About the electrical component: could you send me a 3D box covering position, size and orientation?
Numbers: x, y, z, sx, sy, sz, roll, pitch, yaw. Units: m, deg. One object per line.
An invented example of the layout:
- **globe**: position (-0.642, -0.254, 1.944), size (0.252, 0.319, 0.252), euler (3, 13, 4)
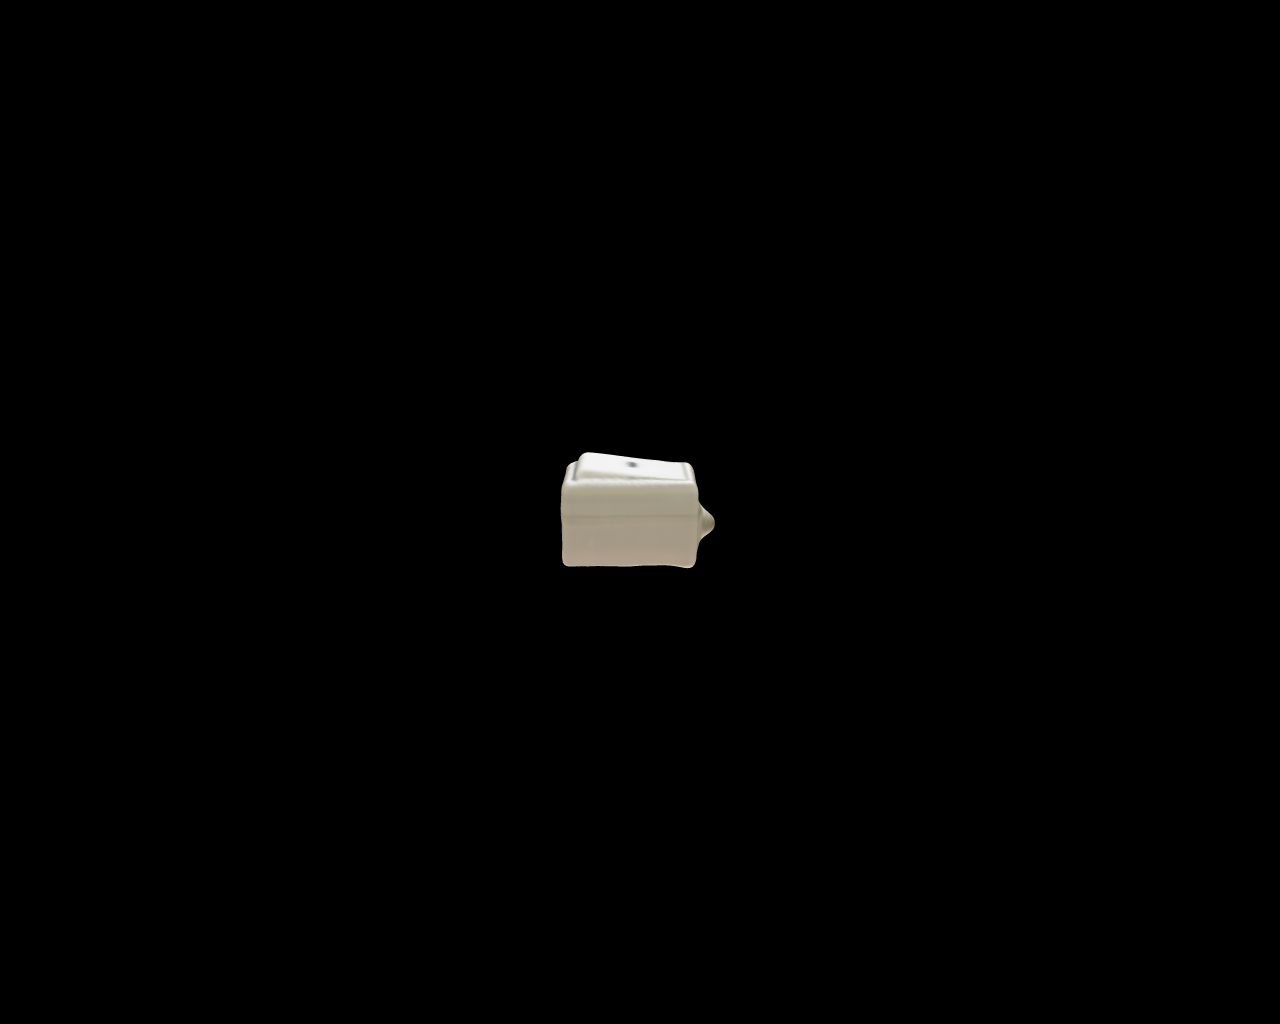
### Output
- **electrical component**: position (0.001, -0.003, 0.650), size (0.096, 0.061, 0.062), euler (0, 16, 0)
